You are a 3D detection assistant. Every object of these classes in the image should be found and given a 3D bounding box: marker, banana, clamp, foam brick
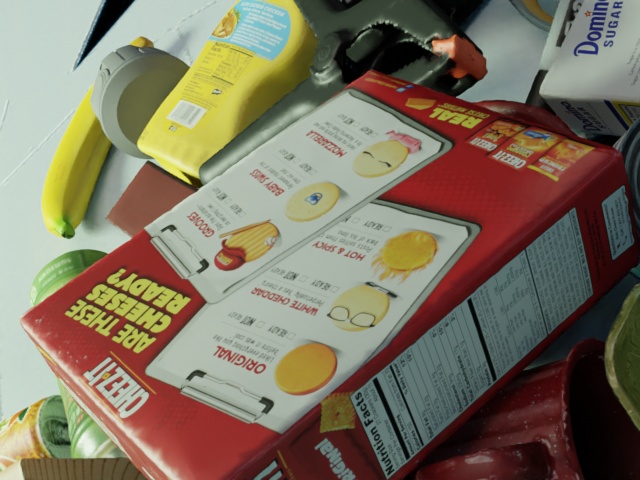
[{"bbox_3d":[0.139,-0.123,0.593,0.020,0.020,0.121,22,95,47],"label":"marker"},{"bbox_3d":[-0.181,-0.075,0.854,0.070,0.037,0.197,-12,52,39],"label":"banana"},{"bbox_3d":[0.008,-0.092,0.628,0.210,0.036,0.164,17,83,52],"label":"clamp"},{"bbox_3d":[-0.097,-0.011,0.723,0.078,0.053,0.051,28,82,49],"label":"foam brick"}]

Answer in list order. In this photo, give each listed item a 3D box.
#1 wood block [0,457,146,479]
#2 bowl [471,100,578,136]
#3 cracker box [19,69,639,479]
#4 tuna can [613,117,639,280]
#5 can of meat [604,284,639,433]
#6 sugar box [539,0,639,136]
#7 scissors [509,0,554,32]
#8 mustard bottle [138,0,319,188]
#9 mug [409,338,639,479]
[{"bbox_3d":[-0.184,0.198,0.559,0.206,0.090,0.090,-32,65,22],"label":"wood block"},{"bbox_3d":[0.077,0.010,0.550,0.162,0.055,0.162,-23,49,28],"label":"bowl"},{"bbox_3d":[0.004,0.023,0.459,0.213,0.072,0.164,-38,38,-19],"label":"cracker box"},{"bbox_3d":[0.166,-0.019,0.472,0.034,0.086,0.086,111,-179,-71],"label":"tuna can"},{"bbox_3d":[0.171,0.060,0.401,0.102,0.083,0.057,-114,28,-45],"label":"can of meat"},{"bbox_3d":[0.204,-0.092,0.519,0.177,0.048,0.093,14,71,50],"label":"sugar box"},{"bbox_3d":[0.086,-0.155,0.627,0.202,0.016,0.096,-10,84,15],"label":"scissors"},{"bbox_3d":[-0.045,-0.125,0.752,0.096,0.058,0.191,26,81,47],"label":"mustard bottle"},{"bbox_3d":[0.084,0.096,0.443,0.082,0.117,0.093,-23,72,35],"label":"mug"}]
